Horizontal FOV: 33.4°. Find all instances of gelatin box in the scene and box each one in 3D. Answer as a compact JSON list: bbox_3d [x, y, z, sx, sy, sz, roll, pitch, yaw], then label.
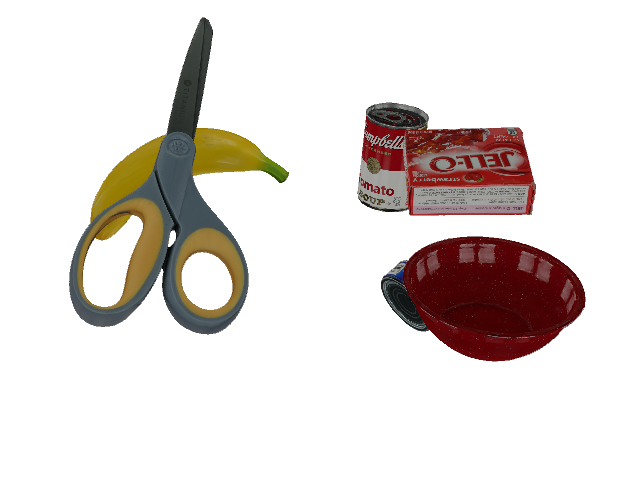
[{"bbox_3d":[0.106,-0.051,0.771,0.089,0.030,0.073,-1,38,2],"label":"gelatin box"}]

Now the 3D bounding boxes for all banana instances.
[{"bbox_3d":[-0.125,-0.050,0.869,0.198,0.069,0.037,-15,18,29],"label":"banana"}]

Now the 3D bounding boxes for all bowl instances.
[{"bbox_3d":[0.152,0.059,0.959,0.162,0.055,0.162,2,32,-2],"label":"bowl"}]

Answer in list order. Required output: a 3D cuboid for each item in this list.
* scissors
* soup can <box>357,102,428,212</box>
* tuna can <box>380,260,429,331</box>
[{"bbox_3d":[-0.061,-0.032,0.563,0.096,0.201,0.016,26,-33,-1],"label":"scissors"},{"bbox_3d":[0.078,-0.091,1.165,0.068,0.102,0.068,4,29,-3],"label":"soup can"},{"bbox_3d":[0.113,0.068,1.286,0.033,0.086,0.086,-39,16,-21],"label":"tuna can"}]
